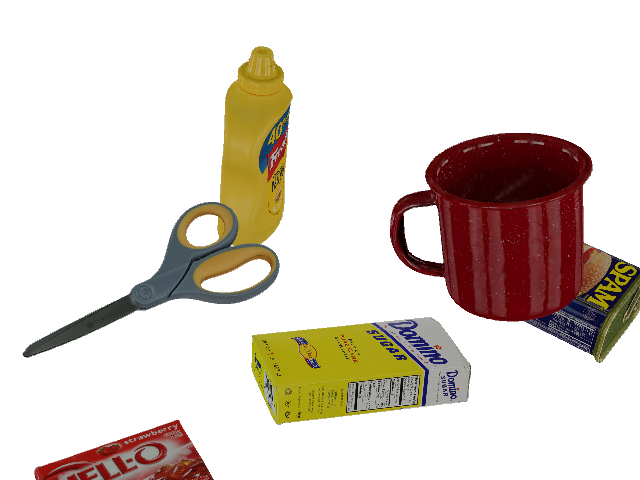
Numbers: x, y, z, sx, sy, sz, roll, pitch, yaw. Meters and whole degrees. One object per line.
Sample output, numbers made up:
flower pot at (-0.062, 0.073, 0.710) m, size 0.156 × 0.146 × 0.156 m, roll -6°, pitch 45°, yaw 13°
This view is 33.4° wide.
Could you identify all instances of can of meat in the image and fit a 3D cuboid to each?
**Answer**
can of meat at (0.236, 0.049, 0.956) m, size 0.084 × 0.057 × 0.101 m, roll 27°, pitch 46°, yaw 26°

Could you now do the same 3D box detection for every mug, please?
mug at (0.099, -0.006, 0.623) m, size 0.117 × 0.081 × 0.093 m, roll -6°, pitch 29°, yaw 6°

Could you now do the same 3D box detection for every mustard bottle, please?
mustard bottle at (-0.059, -0.092, 0.987) m, size 0.058 × 0.192 × 0.096 m, roll 17°, pitch 41°, yaw 12°

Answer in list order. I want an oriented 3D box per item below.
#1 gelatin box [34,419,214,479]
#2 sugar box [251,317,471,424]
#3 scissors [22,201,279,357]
gelatin box at (-0.107, 0.142, 0.594) m, size 0.089 × 0.030 × 0.073 m, roll -16°, pitch 28°, yaw -20°
sugar box at (0.034, 0.112, 0.944) m, size 0.176 × 0.048 × 0.093 m, roll -7°, pitch 27°, yaw -14°
scissors at (-0.130, 0.024, 0.800) m, size 0.201 × 0.096 × 0.016 m, roll -11°, pitch -29°, yaw -19°
